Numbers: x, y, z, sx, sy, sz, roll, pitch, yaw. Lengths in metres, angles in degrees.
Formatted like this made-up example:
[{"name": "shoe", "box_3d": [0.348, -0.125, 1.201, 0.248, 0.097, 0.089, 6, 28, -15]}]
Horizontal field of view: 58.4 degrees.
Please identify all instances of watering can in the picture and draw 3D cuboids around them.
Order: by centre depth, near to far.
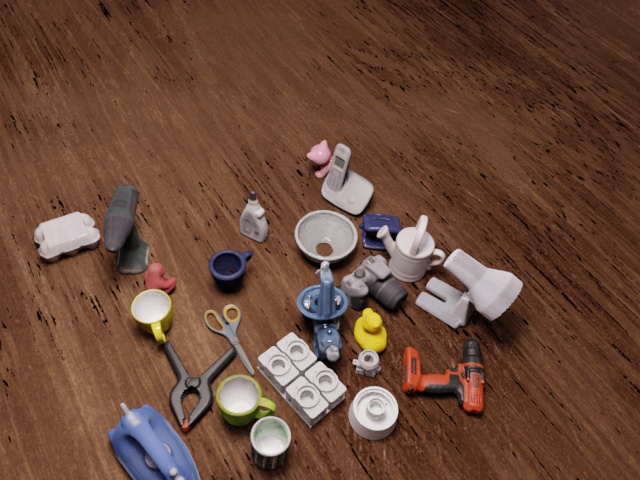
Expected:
[{"name": "watering can", "box_3d": [0.233, 0.015, 1.462, 0.173, 0.194, 0.101, 1, 52, -5]}]

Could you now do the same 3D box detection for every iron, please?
[{"name": "iron", "box_3d": [-0.310, 0.427, 1.116, 0.257, 0.141, 0.119, 40, 59, 23]}]

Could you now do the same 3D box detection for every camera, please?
[{"name": "camera", "box_3d": [0.143, 0.117, 1.433, 0.143, 0.101, 0.136, -36, 63, -28]}]

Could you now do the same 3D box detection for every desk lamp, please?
[{"name": "desk lamp", "box_3d": [0.356, 0.124, 1.379, 0.203, 0.213, 0.118, 30, 55, 16]}]

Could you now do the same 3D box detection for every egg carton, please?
[{"name": "egg carton", "box_3d": [-0.645, -0.009, 1.463, 0.150, 0.069, 0.107, -23, 58, -22]}]

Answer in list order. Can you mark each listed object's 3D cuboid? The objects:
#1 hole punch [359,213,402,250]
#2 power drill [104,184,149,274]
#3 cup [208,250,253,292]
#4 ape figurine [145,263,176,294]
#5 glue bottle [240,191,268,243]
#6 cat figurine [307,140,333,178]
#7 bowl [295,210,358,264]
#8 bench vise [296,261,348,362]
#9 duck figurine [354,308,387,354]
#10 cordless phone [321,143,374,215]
[{"name": "hole punch", "box_3d": [0.165, -0.036, 1.560, 0.108, 0.091, 0.101, 4, 52, -3]}, {"name": "power drill", "box_3d": [-0.473, -0.012, 1.396, 0.075, 0.208, 0.229, -3, 53, -8]}, {"name": "cup", "box_3d": [-0.218, 0.078, 1.427, 0.118, 0.095, 0.091, -32, 62, -27]}, {"name": "ape figurine", "box_3d": [-0.396, 0.091, 1.399, 0.077, 0.092, 0.076, 37, 58, 21]}, {"name": "glue bottle", "box_3d": [-0.173, -0.067, 1.494, 0.078, 0.173, 0.037, 27, 54, 15]}, {"name": "cat figurine", "box_3d": [0.022, -0.241, 1.687, 0.128, 0.118, 0.067, 1, 52, -5]}, {"name": "bowl", "box_3d": [0.014, 0.005, 1.521, 0.167, 0.075, 0.167, 3, 52, -4]}, {"name": "bench vise", "box_3d": [0.025, 0.161, 1.309, 0.122, 0.220, 0.207, -21, 57, -20]}, {"name": "duck figurine", "box_3d": [0.125, 0.213, 1.366, 0.077, 0.086, 0.104, -11, 54, -14]}, {"name": "cordless phone", "box_3d": [0.084, -0.172, 1.596, 0.147, 0.185, 0.094, 30, 55, 16]}]
